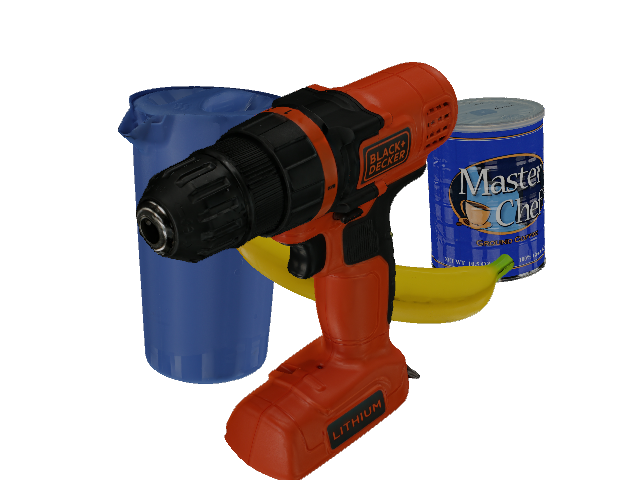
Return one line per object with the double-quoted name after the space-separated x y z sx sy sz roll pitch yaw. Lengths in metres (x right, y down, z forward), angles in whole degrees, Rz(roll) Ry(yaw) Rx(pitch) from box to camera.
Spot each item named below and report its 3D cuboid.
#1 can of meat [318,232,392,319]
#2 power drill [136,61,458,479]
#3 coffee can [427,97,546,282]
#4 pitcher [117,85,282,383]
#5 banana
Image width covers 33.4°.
0.034 0.036 1.089 0.057 0.084 0.102 9 17 13 "can of meat"
-0.007 0.021 0.504 0.057 0.188 0.184 29 40 34 "power drill"
0.145 -0.046 0.937 0.103 0.140 0.103 -5 19 1 "coffee can"
-0.087 -0.009 0.916 0.149 0.243 0.145 4 18 2 "pitcher"
0.030 0.023 0.715 0.198 0.037 0.069 9 25 4 "banana"
